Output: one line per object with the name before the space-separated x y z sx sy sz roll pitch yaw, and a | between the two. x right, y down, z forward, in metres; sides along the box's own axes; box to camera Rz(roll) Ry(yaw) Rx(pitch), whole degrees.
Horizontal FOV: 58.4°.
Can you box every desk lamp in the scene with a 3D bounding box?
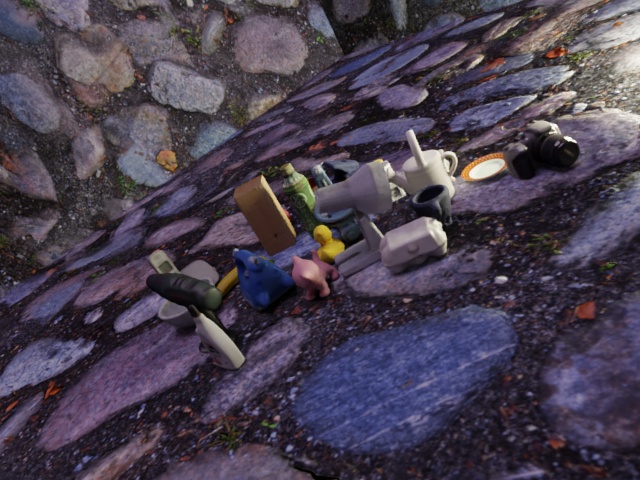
desk lamp | 0.090 -0.055 1.335 0.203 0.214 0.117 -29 24 1

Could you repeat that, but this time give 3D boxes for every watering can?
watering can | 0.250 -0.180 1.430 0.173 0.194 0.100 -31 24 -4

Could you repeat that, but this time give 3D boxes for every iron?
iron | -0.171 0.078 1.453 0.119 0.142 0.257 -38 25 -18

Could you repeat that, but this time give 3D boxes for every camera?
camera | 0.512 -0.211 1.314 0.143 0.101 0.136 -31 24 -3

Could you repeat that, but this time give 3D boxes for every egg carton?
egg carton | 0.203 0.011 1.257 0.150 0.069 0.107 -24 24 12

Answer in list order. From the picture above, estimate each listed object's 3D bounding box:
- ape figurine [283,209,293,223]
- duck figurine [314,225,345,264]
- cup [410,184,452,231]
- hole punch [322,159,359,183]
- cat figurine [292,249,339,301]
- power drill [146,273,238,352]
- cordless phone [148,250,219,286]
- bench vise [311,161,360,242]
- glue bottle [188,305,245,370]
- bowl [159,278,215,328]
ape figurine | -0.133 -0.075 1.776 0.076 0.092 0.078 -21 25 18
duck figurine | 0.013 0.005 1.460 0.077 0.086 0.104 -21 25 19
cup | 0.265 -0.062 1.300 0.091 0.095 0.117 -26 24 7
hole punch | 0.072 -0.236 1.870 0.101 0.091 0.108 -35 24 -13
cat figurine | -0.021 0.073 1.322 0.067 0.118 0.128 -15 27 29
power drill | -0.291 0.164 1.331 0.228 0.209 0.076 -4 34 44
cordless phone | -0.387 0.088 1.619 0.093 0.185 0.148 1 38 49
bench vise | 0.017 -0.111 1.520 0.122 0.220 0.206 -36 25 -15
glue bottle | -0.232 0.205 1.226 0.077 0.173 0.037 -5 34 43
bowl | -0.338 0.179 1.521 0.167 0.075 0.167 -24 24 12
